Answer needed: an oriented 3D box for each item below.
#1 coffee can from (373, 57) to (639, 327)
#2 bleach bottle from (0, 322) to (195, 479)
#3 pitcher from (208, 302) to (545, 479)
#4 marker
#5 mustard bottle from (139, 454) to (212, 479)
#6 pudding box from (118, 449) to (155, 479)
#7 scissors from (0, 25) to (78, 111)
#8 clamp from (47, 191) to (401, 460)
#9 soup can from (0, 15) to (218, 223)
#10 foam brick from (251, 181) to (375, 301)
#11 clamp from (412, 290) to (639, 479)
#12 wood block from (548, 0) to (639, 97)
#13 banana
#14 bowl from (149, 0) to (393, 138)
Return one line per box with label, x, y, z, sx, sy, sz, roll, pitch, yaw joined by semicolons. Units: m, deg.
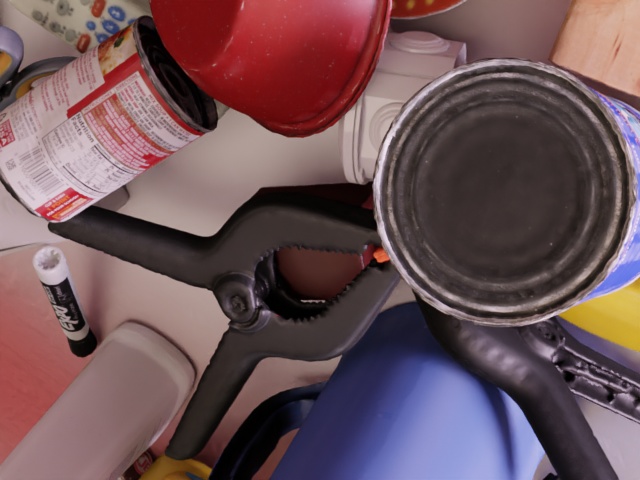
coffee can;0.096;-0.020;0.464;0.103;0.140;0.103;1;92;25
bleach bottle;-0.168;0.152;0.627;0.068;0.250;0.103;36;124;2
pitcher;0.024;0.136;0.540;0.145;0.242;0.149;44;118;1
marker;-0.159;0.043;0.676;0.020;0.020;0.121;21;150;12
mustard bottle;-0.065;0.180;0.645;0.096;0.058;0.192;45;169;-5
pudding box;-0.138;0.212;0.773;0.090;0.039;0.113;-21;104;32
scissors;-0.192;-0.074;0.634;0.096;0.016;0.202;5;162;-22
clamp;-0.046;0.021;0.572;0.210;0.036;0.164;-27;99;30
soup can;-0.114;-0.061;0.556;0.102;0.068;0.068;-30;102;16
foam brick;-0.004;0.001;0.598;0.078;0.051;0.053;-1;113;23
clamp;0.118;0.060;0.563;0.171;0.120;0.039;51;121;18
wood block;0.175;-0.158;0.415;0.090;0.090;0.206;24;122;10
banana;0.159;0.025;0.534;0.198;0.037;0.070;28;139;19
bowl;-0.036;-0.126;0.497;0.162;0.055;0.162;18;113;52
